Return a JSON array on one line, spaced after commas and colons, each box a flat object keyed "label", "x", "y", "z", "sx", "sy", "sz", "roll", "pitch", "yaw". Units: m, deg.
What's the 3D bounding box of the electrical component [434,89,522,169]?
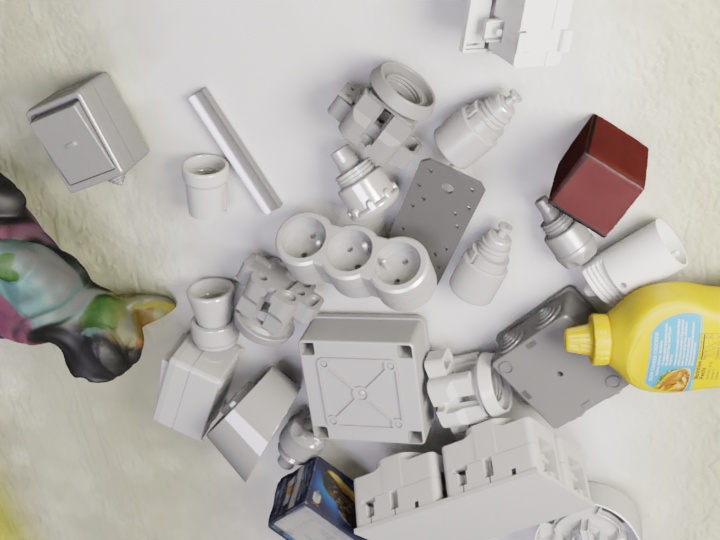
[{"label": "electrical component", "x": 0.093, "y": -0.112, "z": 0.838, "sx": 0.040, "sy": 0.040, "sz": 0.078, "roll": 46, "pitch": 121, "yaw": -10}]

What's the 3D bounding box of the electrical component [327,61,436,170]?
[{"label": "electrical component", "x": 0.022, "y": -0.125, "z": 0.844, "sx": 0.078, "sy": 0.058, "sz": 0.057, "roll": 37, "pitch": 125, "yaw": -5}]

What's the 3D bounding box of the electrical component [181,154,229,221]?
[{"label": "electrical component", "x": -0.133, "y": -0.071, "z": 0.933, "sx": 0.040, "sy": 0.040, "sz": 0.046, "roll": 10, "pitch": 126, "yaw": 12}]

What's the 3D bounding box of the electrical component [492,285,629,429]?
[{"label": "electrical component", "x": 0.172, "y": 0.076, "z": 0.912, "sx": 0.099, "sy": 0.048, "sz": 0.100, "roll": 45, "pitch": 121, "yaw": -10}]

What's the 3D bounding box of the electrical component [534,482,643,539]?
[{"label": "electrical component", "x": 0.211, "y": 0.247, "z": 0.985, "sx": 0.099, "sy": 0.064, "sz": 0.099, "roll": 8, "pitch": 120, "yaw": 13}]

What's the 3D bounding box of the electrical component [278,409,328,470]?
[{"label": "electrical component", "x": -0.059, "y": 0.168, "z": 1.039, "sx": 0.043, "sy": 0.043, "sz": 0.062, "roll": 33, "pitch": 123, "yaw": -2}]

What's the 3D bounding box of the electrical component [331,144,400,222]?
[{"label": "electrical component", "x": 0.000, "y": -0.074, "z": 0.888, "sx": 0.048, "sy": 0.048, "sz": 0.062, "roll": -29, "pitch": 99, "yaw": 28}]

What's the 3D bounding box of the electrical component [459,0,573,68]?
[{"label": "electrical component", "x": 0.121, "y": -0.209, "z": 0.756, "sx": 0.079, "sy": 0.063, "sz": 0.121, "roll": -8, "pitch": 124, "yaw": -25}]

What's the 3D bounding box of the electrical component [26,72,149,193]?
[{"label": "electrical component", "x": -0.233, "y": -0.111, "z": 0.929, "sx": 0.062, "sy": 0.061, "sz": 0.096, "roll": -16, "pitch": 112, "yaw": 24}]

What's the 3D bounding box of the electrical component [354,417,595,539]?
[{"label": "electrical component", "x": 0.099, "y": 0.196, "z": 0.966, "sx": 0.186, "sy": 0.060, "sz": 0.105, "roll": -25, "pitch": 141, "yaw": 27}]

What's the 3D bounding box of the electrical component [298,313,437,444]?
[{"label": "electrical component", "x": 0.008, "y": 0.097, "z": 0.970, "sx": 0.109, "sy": 0.056, "sz": 0.108, "roll": 0, "pitch": 117, "yaw": 17}]

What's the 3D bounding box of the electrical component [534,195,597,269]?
[{"label": "electrical component", "x": 0.162, "y": -0.033, "z": 0.864, "sx": 0.035, "sy": 0.035, "sz": 0.061, "roll": -32, "pitch": 102, "yaw": 29}]

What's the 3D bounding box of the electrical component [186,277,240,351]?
[{"label": "electrical component", "x": -0.135, "y": 0.041, "z": 0.992, "sx": 0.045, "sy": 0.045, "sz": 0.055, "roll": 5, "pitch": 120, "yaw": 15}]

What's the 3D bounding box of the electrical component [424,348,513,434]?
[{"label": "electrical component", "x": 0.098, "y": 0.104, "z": 0.946, "sx": 0.057, "sy": 0.058, "sz": 0.078, "roll": -14, "pitch": 112, "yaw": 26}]

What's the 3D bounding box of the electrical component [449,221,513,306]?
[{"label": "electrical component", "x": 0.104, "y": -0.006, "z": 0.893, "sx": 0.040, "sy": 0.040, "sz": 0.078, "roll": 27, "pitch": 122, "yaw": 2}]

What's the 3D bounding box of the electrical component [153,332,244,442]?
[{"label": "electrical component", "x": -0.160, "y": 0.113, "z": 1.029, "sx": 0.061, "sy": 0.061, "sz": 0.096, "roll": 24, "pitch": 122, "yaw": 4}]

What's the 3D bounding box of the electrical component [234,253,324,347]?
[{"label": "electrical component", "x": -0.078, "y": 0.031, "z": 0.960, "sx": 0.078, "sy": 0.058, "sz": 0.057, "roll": 34, "pitch": 122, "yaw": 9}]

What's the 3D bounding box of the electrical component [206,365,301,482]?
[{"label": "electrical component", "x": -0.095, "y": 0.140, "z": 1.003, "sx": 0.064, "sy": 0.099, "sz": 0.099, "roll": 44, "pitch": 121, "yaw": -2}]

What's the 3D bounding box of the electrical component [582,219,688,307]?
[{"label": "electrical component", "x": 0.215, "y": -0.002, "z": 0.859, "sx": 0.081, "sy": 0.043, "sz": 0.043, "roll": -34, "pitch": 104, "yaw": 30}]

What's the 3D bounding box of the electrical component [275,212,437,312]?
[{"label": "electrical component", "x": 0.000, "y": 0.000, "z": 0.917, "sx": 0.138, "sy": 0.052, "sz": 0.073, "roll": 16, "pitch": 159, "yaw": 22}]
